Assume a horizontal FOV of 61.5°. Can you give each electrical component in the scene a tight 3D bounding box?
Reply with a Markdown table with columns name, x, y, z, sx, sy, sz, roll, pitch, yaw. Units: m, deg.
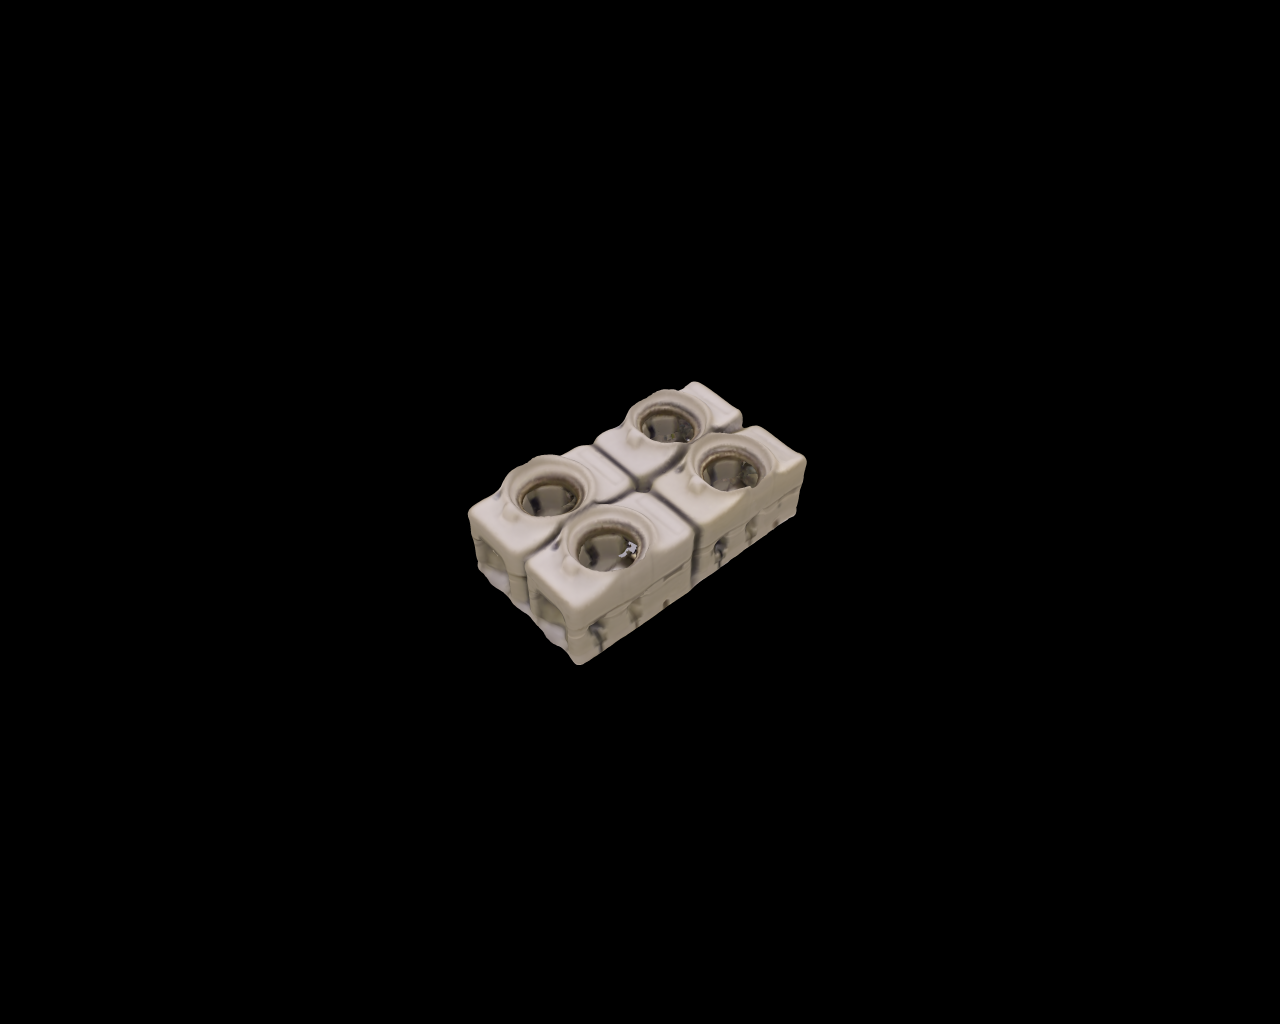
| name | x | y | z | sx | sy | sz | roll | pitch | yaw |
| --- | --- | --- | --- | --- | --- | --- | --- | --- | --- |
| electrical component | 0.001 | -0.003 | 0.650 | 0.186 | 0.060 | 0.105 | -32 | 54 | -27 |
